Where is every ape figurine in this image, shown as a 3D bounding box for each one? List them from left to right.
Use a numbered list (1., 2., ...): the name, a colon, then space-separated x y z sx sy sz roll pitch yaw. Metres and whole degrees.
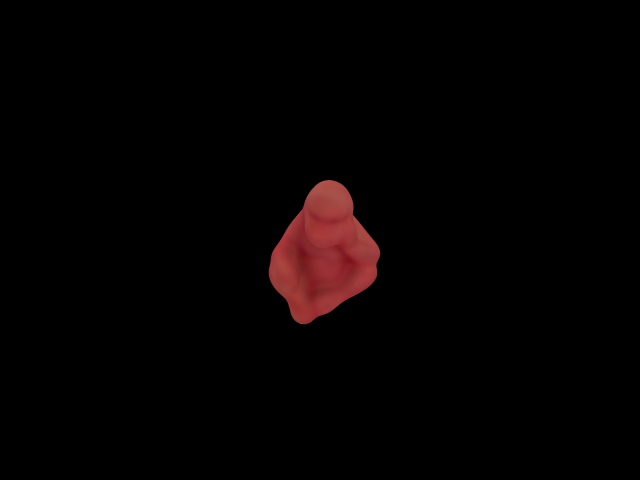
1. ape figurine: 0.004 0.001 0.400 0.077 0.092 0.076 3 37 4
